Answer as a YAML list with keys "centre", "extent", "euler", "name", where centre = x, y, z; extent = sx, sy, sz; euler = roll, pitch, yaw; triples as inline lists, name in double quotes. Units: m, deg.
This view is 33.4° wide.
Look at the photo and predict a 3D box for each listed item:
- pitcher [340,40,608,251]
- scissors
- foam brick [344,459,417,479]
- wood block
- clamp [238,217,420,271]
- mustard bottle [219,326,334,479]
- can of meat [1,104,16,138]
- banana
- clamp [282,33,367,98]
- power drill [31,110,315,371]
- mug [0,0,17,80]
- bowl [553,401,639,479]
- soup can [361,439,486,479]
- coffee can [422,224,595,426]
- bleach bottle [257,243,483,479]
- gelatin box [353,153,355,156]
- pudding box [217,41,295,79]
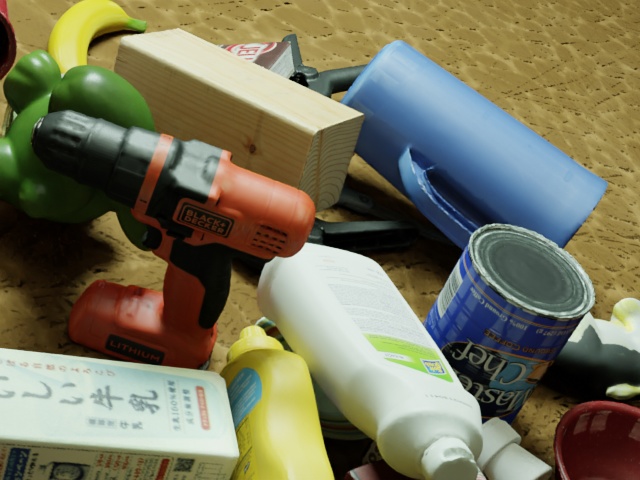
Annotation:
- centre: [0.128, -0.068, 0.981]
  extent: [0.243, 0.145, 0.149]
  euler: [38, -6, 3]
  name: "pitcher"
- centre: [0.033, -0.049, 1.033]
  extent: [0.201, 0.016, 0.096]
  euler: [15, 36, -14]
  name: "scissors"
- centre: [0.036, 0.184, 0.677]
  extent: [0.051, 0.078, 0.053]
  euler: [-8, 46, -41]
  name: "foam brick"
- centre: [-0.079, -0.104, 0.941]
  extent: [0.206, 0.091, 0.090]
  euler: [28, 27, 21]
  name: "wood block"
- centre: [-0.006, 0.001, 0.926]
  extent: [0.210, 0.036, 0.164]
  euler: [22, 31, 2]
  name: "clamp"
- centre: [-0.033, 0.128, 0.691]
  extent: [0.058, 0.096, 0.191]
  euler: [9, 37, -20]
  name: "mustard bottle"
- centre: [-0.219, -0.079, 0.887]
  extent: [0.083, 0.058, 0.102]
  euler: [11, 38, -22]
  name: "can of meat"
- centre: [-0.230, -0.197, 1.051]
  extent: [0.069, 0.037, 0.197]
  euler: [22, 35, -1]
  name: "banana"
- centre: [-0.007, -0.167, 1.140]
  extent: [0.120, 0.039, 0.171]
  euler: [13, 38, 11]
  name: "clamp"
- centre: [-0.115, 0.007, 0.718]
  extent: [0.184, 0.188, 0.057]
  euler: [21, 45, -7]
  name: "power drill"
- centre: [-0.329, -0.186, 0.946]
  extent: [0.117, 0.093, 0.081]
  euler: [-22, 39, -1]
  name: "mug"
- centre: [0.236, 0.198, 0.798]
  extent: [0.162, 0.055, 0.162]
  euler: [16, 36, -12]
  name: "bowl"
- centre: [0.080, 0.175, 0.723]
  extent: [0.068, 0.069, 0.102]
  euler: [-4, 44, -35]
  name: "soup can"
- centre: [0.133, 0.073, 0.824]
  extent: [0.102, 0.140, 0.103]
  euler: [16, 36, -12]
  name: "coffee can"
- centre: [0.035, 0.085, 0.719]
  extent: [0.102, 0.068, 0.251]
  euler: [11, 20, -22]
  name: "bleach bottle"
- centre: [-0.012, -0.100, 1.033]
  extent: [0.089, 0.030, 0.073]
  euler: [29, 33, 9]
  name: "gelatin box"
- centre: [-0.084, -0.161, 1.061]
  extent: [0.090, 0.039, 0.113]
  euler: [-1, 32, 18]
  name: "pudding box"
